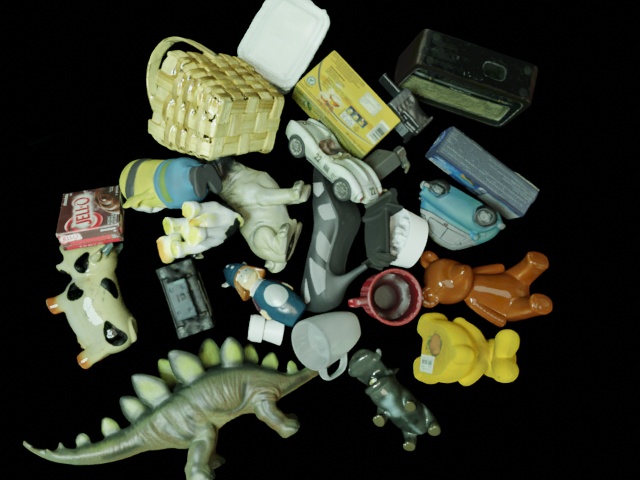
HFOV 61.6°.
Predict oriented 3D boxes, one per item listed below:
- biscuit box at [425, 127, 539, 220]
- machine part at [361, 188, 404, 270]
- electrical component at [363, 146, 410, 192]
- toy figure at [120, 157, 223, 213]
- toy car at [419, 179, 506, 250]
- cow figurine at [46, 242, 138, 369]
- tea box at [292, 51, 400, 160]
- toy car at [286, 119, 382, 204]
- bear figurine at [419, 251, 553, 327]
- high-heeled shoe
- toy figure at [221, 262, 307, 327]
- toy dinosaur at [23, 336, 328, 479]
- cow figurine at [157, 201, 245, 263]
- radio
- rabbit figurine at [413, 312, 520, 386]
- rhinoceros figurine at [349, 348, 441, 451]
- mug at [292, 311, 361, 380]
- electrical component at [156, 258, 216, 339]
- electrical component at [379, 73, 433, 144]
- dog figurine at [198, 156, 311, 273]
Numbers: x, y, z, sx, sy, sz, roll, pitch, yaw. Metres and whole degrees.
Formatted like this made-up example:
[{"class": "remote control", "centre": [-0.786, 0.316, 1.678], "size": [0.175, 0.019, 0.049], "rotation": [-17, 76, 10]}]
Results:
[{"class": "biscuit box", "centre": [0.293, -0.121, 0.976], "size": [0.202, 0.059, 0.063], "rotation": [36, 82, -5]}, {"class": "machine part", "centre": [0.102, -0.019, 0.910], "size": [0.039, 0.084, 0.139], "rotation": [28, 56, -37]}, {"class": "electrical component", "centre": [0.108, -0.122, 0.940], "size": [0.102, 0.078, 0.045], "rotation": [-42, 116, -16]}, {"class": "toy figure", "centre": [-0.236, -0.091, 0.842], "size": [0.082, 0.180, 0.089], "rotation": [19, 69, -52]}, {"class": "toy car", "centre": [0.234, -0.036, 0.940], "size": [0.162, 0.109, 0.103], "rotation": [30, 98, 3]}, {"class": "cow figurine", "centre": [-0.348, 0.084, 0.838], "size": [0.127, 0.085, 0.195], "rotation": [-28, 87, -5]}, {"class": "tea box", "centre": [0.044, -0.230, 0.940], "size": [0.098, 0.068, 0.169], "rotation": [-43, 92, -12]}, {"class": "toy car", "centre": [0.022, -0.132, 0.897], "size": [0.202, 0.056, 0.073], "rotation": [45, 39, 22]}, {"class": "bear figurine", "centre": [0.276, 0.071, 0.926], "size": [0.196, 0.132, 0.120], "rotation": [19, 59, -12]}, {"class": "high-heeled shoe", "centre": [-0.002, -0.003, 0.930], "size": [0.145, 0.086, 0.249], "rotation": [-33, 61, 29]}, {"class": "toy figure", "centre": [-0.095, 0.082, 0.883], "size": [0.154, 0.057, 0.064], "rotation": [33, 38, 10]}, {"class": "toy dinosaur", "centre": [-0.196, 0.267, 0.841], "size": [0.471, 0.105, 0.198], "rotation": [-22, 81, -20]}, {"class": "cow figurine", "centre": [-0.194, -0.011, 0.852], "size": [0.098, 0.167, 0.068], "rotation": [-10, 80, -40]}, {"class": "radio", "centre": [0.255, -0.281, 0.948], "size": [0.230, 0.131, 0.073], "rotation": [15, 81, -8]}, {"class": "rabbit figurine", "centre": [0.268, 0.188, 0.912], "size": [0.173, 0.162, 0.122], "rotation": [17, 69, -25]}, {"class": "rhinoceros figurine", "centre": [0.123, 0.257, 0.891], "size": [0.073, 0.112, 0.190], "rotation": [-38, 106, 17]}, {"class": "mug", "centre": [0.022, 0.167, 0.883], "size": [0.107, 0.081, 0.109], "rotation": [-20, 92, -46]}, {"class": "electrical component", "centre": [-0.207, 0.089, 0.836], "size": [0.058, 0.134, 0.115], "rotation": [-21, 87, -10]}, {"class": "electrical component", "centre": [0.139, -0.235, 0.954], "size": [0.048, 0.075, 0.119], "rotation": [-45, 97, -11]}, {"class": "dog figurine", "centre": [-0.127, -0.049, 0.892], "size": [0.191, 0.121, 0.172], "rotation": [14, 82, 8]}]
